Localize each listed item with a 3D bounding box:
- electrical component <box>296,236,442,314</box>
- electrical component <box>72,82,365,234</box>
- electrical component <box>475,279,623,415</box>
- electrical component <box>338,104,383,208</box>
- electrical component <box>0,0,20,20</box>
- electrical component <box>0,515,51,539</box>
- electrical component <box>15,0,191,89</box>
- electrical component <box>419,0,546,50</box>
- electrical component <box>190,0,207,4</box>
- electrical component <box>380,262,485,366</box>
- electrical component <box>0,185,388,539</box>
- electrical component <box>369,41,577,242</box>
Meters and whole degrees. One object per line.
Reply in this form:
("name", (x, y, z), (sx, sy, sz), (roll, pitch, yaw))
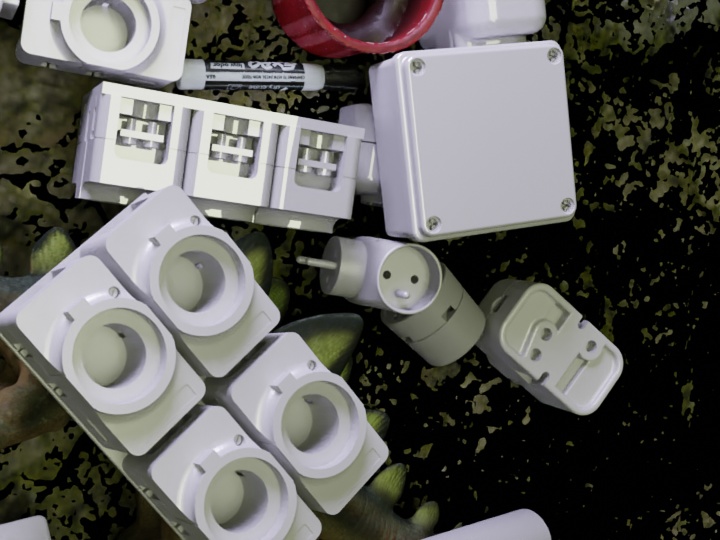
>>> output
("electrical component", (0.000, 0.000, 0.674), (0.079, 0.077, 0.043), (10, 90, -21))
("electrical component", (-0.086, -0.062, 0.630), (0.150, 0.089, 0.061), (7, 91, -22))
("electrical component", (0.124, 0.051, 0.736), (0.095, 0.059, 0.053), (41, 79, -19))
("electrical component", (0.032, -0.069, 0.695), (0.095, 0.054, 0.059), (8, 91, -22))
("electrical component", (-0.208, -0.187, 0.589), (0.061, 0.062, 0.096), (18, 87, -22))
("electrical component", (-0.210, 0.195, 0.597), (0.100, 0.099, 0.048), (-11, 136, -21))
("electrical component", (-0.148, -0.139, 0.619), (0.089, 0.056, 0.050), (8, 91, -22))
("electrical component", (0.074, -0.169, 0.683), (0.054, 0.095, 0.059), (-9, 97, -21))
("electrical component", (-0.091, -0.225, 0.635), (0.078, 0.057, 0.113), (32, 82, -20))
("electrical component", (0.049, 0.030, 0.709), (0.055, 0.055, 0.047), (-49, 112, -12))
("electrical component", (-0.081, 0.062, 0.551), (0.105, 0.060, 0.186), (-45, 107, -25))
("electrical component", (0.068, -0.077, 0.647), (0.109, 0.056, 0.108), (-9, 97, -21))
